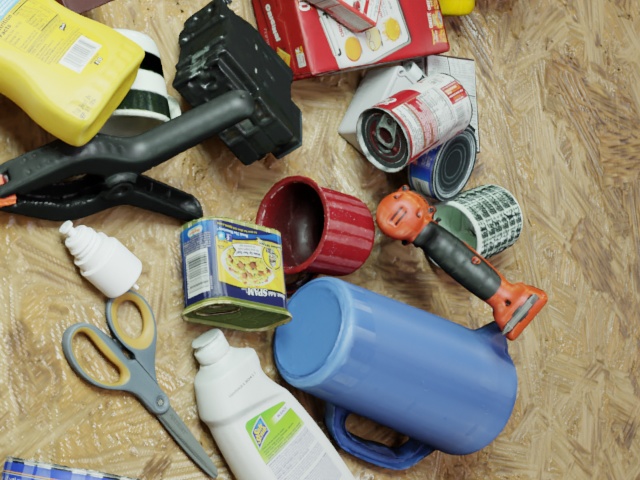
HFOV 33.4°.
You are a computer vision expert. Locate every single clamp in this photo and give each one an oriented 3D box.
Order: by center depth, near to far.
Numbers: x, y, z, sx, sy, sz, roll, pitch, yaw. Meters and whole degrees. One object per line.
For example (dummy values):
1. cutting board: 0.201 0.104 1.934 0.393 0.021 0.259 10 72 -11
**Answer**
1. clamp: -0.163 -0.049 0.862 0.209 0.165 0.036 -14 63 -24

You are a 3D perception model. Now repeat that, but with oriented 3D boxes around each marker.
1. marker: 0.129 -0.147 1.151 0.121 0.020 0.020 41 60 -32

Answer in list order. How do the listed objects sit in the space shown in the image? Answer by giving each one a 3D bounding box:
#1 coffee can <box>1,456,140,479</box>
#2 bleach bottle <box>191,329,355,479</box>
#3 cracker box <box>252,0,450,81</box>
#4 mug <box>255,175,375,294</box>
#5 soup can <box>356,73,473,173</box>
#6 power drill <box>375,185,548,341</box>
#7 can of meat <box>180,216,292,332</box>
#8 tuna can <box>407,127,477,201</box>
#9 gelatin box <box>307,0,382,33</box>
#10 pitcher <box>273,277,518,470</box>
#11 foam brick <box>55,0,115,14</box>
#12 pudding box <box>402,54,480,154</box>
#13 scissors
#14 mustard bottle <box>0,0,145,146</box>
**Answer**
1. coffee can: -0.198 0.239 0.792 0.102 0.103 0.140 22 71 -41
2. bleach bottle: -0.040 0.186 0.982 0.102 0.068 0.251 -44 114 -40
3. cracker box: 0.027 -0.253 1.077 0.213 0.072 0.164 -18 97 -43
4. mug: -0.007 0.001 1.020 0.081 0.093 0.117 12 109 -48
5. soup can: 0.095 -0.117 1.054 0.102 0.069 0.068 -32 109 -35
6. power drill: 0.139 0.018 1.074 0.057 0.188 0.184 -53 173 9
7. can of meat: -0.076 0.031 0.951 0.101 0.058 0.084 15 61 -44
8. tuna can: 0.131 -0.085 1.138 0.085 0.034 0.086 -30 131 -41
9. gelatin box: 0.021 -0.247 1.001 0.089 0.030 0.073 24 68 -38
10. pitcher: 0.068 0.132 1.052 0.242 0.145 0.149 25 59 -39
11. foam brick: -0.210 -0.217 0.854 0.052 0.051 0.078 -36 111 -41
12. pudding box: 0.137 -0.151 1.200 0.089 0.039 0.113 -2 90 -44
13. scissors: -0.138 0.119 0.923 0.201 0.016 0.096 43 59 -34
14. mustard bottle: -0.232 -0.152 0.783 0.191 0.058 0.096 31 54 -4
